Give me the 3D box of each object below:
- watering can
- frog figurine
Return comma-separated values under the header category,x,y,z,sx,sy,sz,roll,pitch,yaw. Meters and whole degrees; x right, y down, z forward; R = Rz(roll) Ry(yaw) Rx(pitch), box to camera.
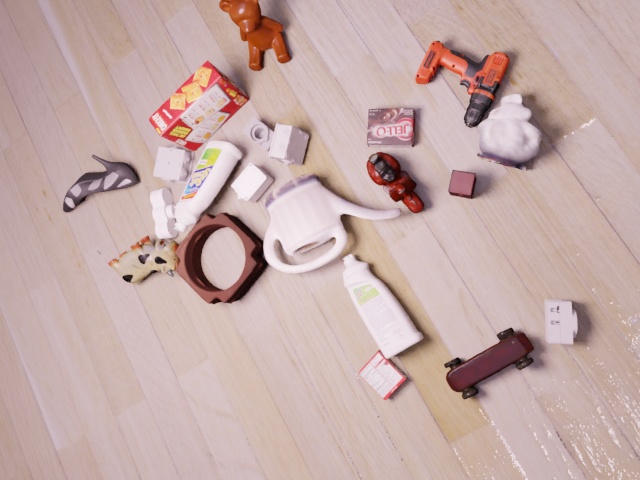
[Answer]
category,x,y,z,sx,sy,sz,roll,pitch,yaw
watering can,0.004,-0.063,1.243,0.346,0.103,0.226,-28,77,12
frog figurine,0.420,-0.243,1.133,0.138,0.123,0.158,22,104,36
